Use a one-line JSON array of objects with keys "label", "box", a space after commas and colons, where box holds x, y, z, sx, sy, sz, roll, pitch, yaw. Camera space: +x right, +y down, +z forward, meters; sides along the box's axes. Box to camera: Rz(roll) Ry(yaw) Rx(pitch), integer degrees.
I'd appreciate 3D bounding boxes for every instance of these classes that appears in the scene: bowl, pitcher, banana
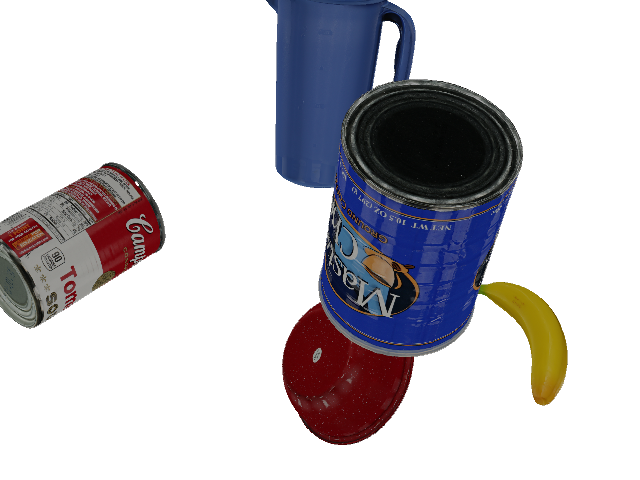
[{"label": "bowl", "box": [0.013, 0.118, 1.056, 0.162, 0.162, 0.055, 0, -17, 45]}, {"label": "pitcher", "box": [0.015, -0.191, 1.312, 0.144, 0.243, 0.149, -9, 29, -27]}, {"label": "banana", "box": [0.222, 0.099, 1.134, 0.069, 0.037, 0.198, -27, 36, 1]}]

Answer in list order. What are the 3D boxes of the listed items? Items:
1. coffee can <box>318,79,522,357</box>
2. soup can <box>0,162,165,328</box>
[{"label": "coffee can", "box": [0.056, -0.011, 0.643, 0.102, 0.103, 0.140, 0, -40, -7]}, {"label": "soup can", "box": [-0.160, 0.002, 0.683, 0.102, 0.068, 0.069, -35, 22, -35]}]
